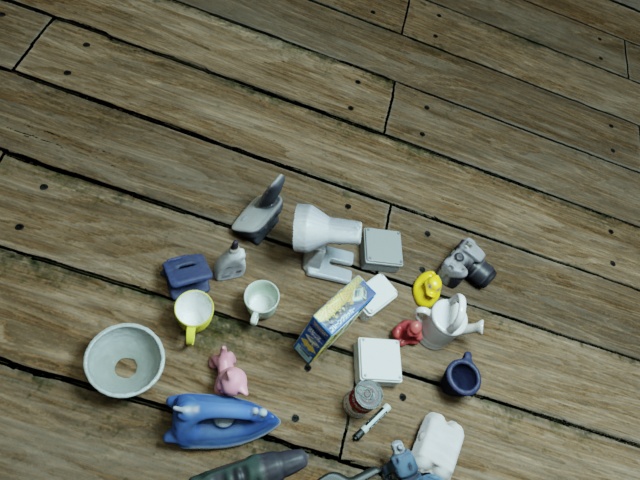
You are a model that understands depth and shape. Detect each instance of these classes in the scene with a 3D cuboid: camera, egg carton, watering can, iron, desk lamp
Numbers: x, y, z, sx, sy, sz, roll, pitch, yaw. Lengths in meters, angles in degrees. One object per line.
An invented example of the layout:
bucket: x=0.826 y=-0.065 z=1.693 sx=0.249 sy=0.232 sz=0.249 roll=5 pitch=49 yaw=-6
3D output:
camera: x=0.422 y=0.076 z=1.607 sx=0.136 sy=0.100 sz=0.143 roll=41 pitch=58 yaw=8
egg carton: x=0.275 y=0.488 z=1.351 sx=0.107 sy=0.069 sz=0.150 roll=28 pitch=57 yaw=0
watering can: x=0.330 y=0.201 z=1.454 sx=0.173 sy=0.194 sz=0.101 roll=-1 pitch=62 yaw=-17
iron: x=-0.199 y=0.377 z=1.227 sx=0.259 sy=0.141 sz=0.118 roll=4 pitch=61 yaw=-15
desk lamp: x=0.013 y=0.005 z=1.457 sx=0.203 sy=0.213 sz=0.118 roll=13 pitch=59 yaw=-9

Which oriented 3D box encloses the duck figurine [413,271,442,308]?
duck figurine: x=0.301 y=0.124 z=1.553 sx=0.077 sy=0.086 sz=0.104 roll=20 pitch=58 yaw=-5

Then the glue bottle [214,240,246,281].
glue bottle: x=-0.213 y=0.045 z=1.390 sx=0.078 sy=0.173 sz=0.037 roll=-9 pitch=64 yaw=-21

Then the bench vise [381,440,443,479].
bench vise: x=0.213 y=0.533 z=1.218 sx=0.207 sy=0.219 sz=0.122 roll=44 pitch=59 yaw=10

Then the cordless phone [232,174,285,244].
cordless phone: x=-0.151 y=-0.087 z=1.476 sx=0.094 sy=0.185 sz=0.148 roll=31 pitch=58 yaw=2

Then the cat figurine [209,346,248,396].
cat figurine: x=-0.203 y=0.299 z=1.283 sx=0.067 sy=0.117 sz=0.127 roll=-10 pitch=65 yaw=-21

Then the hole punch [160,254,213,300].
hole punch: x=-0.323 y=0.080 z=1.386 sx=0.109 sy=0.091 sz=0.101 roll=-14 pitch=67 yaw=-23

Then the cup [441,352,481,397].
cup: x=0.345 y=0.343 z=1.438 sx=0.091 sy=0.095 sz=0.118 roll=23 pitch=58 yaw=-3

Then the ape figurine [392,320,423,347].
ape figurine: x=0.231 y=0.234 z=1.466 sx=0.078 sy=0.092 sz=0.076 roll=29 pitch=58 yaw=1

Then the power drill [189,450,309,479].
power drill: x=-0.150 y=0.477 z=1.146 sx=0.230 sy=0.208 sz=0.075 roll=-10 pitch=65 yaw=-21

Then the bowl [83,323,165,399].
bowl: x=-0.426 y=0.272 z=1.257 sx=0.168 sy=0.074 sz=0.167 roll=7 pitch=60 yaw=-13
